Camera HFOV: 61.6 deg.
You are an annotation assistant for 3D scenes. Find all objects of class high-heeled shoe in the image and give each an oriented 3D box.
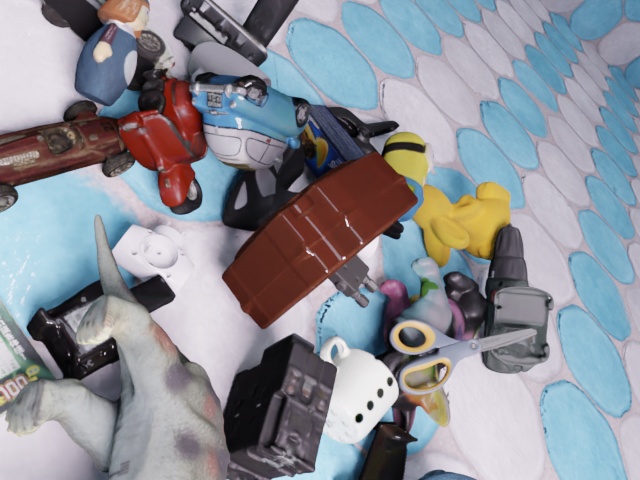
[{"bbox_3d":[-0.087,-0.108,0.743,0.145,0.086,0.249,-15,48,-14],"label":"high-heeled shoe"}]

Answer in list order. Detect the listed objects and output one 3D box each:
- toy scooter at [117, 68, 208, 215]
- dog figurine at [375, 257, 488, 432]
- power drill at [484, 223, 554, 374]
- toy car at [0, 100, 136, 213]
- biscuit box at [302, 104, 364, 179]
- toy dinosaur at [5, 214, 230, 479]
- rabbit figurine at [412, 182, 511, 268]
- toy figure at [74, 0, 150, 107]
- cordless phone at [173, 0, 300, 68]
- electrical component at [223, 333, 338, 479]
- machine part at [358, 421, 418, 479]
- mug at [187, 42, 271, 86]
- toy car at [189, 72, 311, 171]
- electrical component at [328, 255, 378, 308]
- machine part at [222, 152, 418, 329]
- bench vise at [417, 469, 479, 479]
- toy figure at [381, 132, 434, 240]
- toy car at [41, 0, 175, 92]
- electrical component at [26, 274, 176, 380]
[{"bbox_3d":[-0.179,-0.130,0.616,0.135,0.075,0.184,55,25,-60],"label":"toy scooter"},{"bbox_3d":[0.147,0.148,0.711,0.191,0.108,0.219,26,51,-28],"label":"dog figurine"},{"bbox_3d":[0.277,0.091,0.783,0.207,0.086,0.231,-19,113,-83],"label":"power drill"},{"bbox_3d":[-0.284,-0.091,0.550,0.202,0.053,0.089,-30,86,-50],"label":"toy car"},{"bbox_3d":[0.026,-0.116,0.804,0.063,0.059,0.203,-8,55,-46],"label":"biscuit box"},{"bbox_3d":[-0.129,0.177,0.410,0.192,0.131,0.405,45,36,-46],"label":"toy dinosaur"},{"bbox_3d":[0.226,-0.030,0.925,0.173,0.122,0.162,25,55,-6],"label":"rabbit figurine"},{"bbox_3d":[-0.229,-0.230,0.607,0.057,0.064,0.154,22,86,-40],"label":"toy figure"},{"bbox_3d":[-0.117,-0.335,0.774,0.146,0.184,0.089,40,46,-12],"label":"cordless phone"},{"bbox_3d":[-0.044,0.161,0.524,0.058,0.115,0.134,36,43,-21],"label":"electrical component"},{"bbox_3d":[0.064,0.265,0.601,0.084,0.039,0.139,40,43,-4],"label":"machine part"},{"bbox_3d":[-0.142,-0.224,0.757,0.107,0.080,0.109,42,48,9],"label":"mug"},{"bbox_3d":[-0.085,-0.135,0.645,0.161,0.109,0.102,-1,101,-66],"label":"toy car"},{"bbox_3d":[0.040,0.048,0.750,0.094,0.021,0.063,46,42,-5],"label":"electrical component"},{"bbox_3d":[-0.001,-0.002,0.615,0.087,0.201,0.201,50,41,3],"label":"machine part"},{"bbox_3d":[0.133,0.317,0.500,0.240,0.129,0.224,74,15,-51],"label":"bench vise"},{"bbox_3d":[0.129,-0.094,0.865,0.089,0.082,0.180,31,66,-18],"label":"toy figure"},{"bbox_3d":[-0.268,-0.266,0.674,0.201,0.073,0.056,41,42,-10],"label":"toy car"},{"bbox_3d":[-0.198,0.074,0.504,0.075,0.048,0.119,52,41,1],"label":"electrical component"}]
